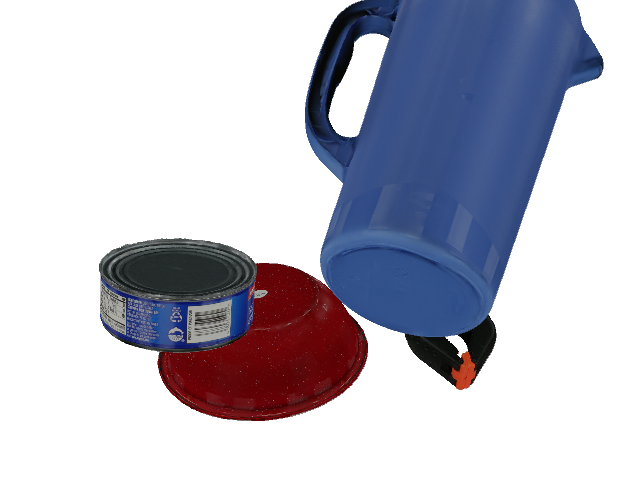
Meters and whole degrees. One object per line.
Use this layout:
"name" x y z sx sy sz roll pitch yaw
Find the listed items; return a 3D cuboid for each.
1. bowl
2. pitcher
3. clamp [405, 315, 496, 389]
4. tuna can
"bowl" -0.045 0.064 0.806 0.162 0.055 0.162 -3 31 1
"pitcher" 0.074 -0.066 0.699 0.149 0.242 0.145 -17 -49 45
"clamp" 0.118 0.060 0.946 0.120 0.039 0.171 -11 42 -12
"tuna can" -0.078 0.029 0.587 0.086 0.034 0.086 4 20 -2
